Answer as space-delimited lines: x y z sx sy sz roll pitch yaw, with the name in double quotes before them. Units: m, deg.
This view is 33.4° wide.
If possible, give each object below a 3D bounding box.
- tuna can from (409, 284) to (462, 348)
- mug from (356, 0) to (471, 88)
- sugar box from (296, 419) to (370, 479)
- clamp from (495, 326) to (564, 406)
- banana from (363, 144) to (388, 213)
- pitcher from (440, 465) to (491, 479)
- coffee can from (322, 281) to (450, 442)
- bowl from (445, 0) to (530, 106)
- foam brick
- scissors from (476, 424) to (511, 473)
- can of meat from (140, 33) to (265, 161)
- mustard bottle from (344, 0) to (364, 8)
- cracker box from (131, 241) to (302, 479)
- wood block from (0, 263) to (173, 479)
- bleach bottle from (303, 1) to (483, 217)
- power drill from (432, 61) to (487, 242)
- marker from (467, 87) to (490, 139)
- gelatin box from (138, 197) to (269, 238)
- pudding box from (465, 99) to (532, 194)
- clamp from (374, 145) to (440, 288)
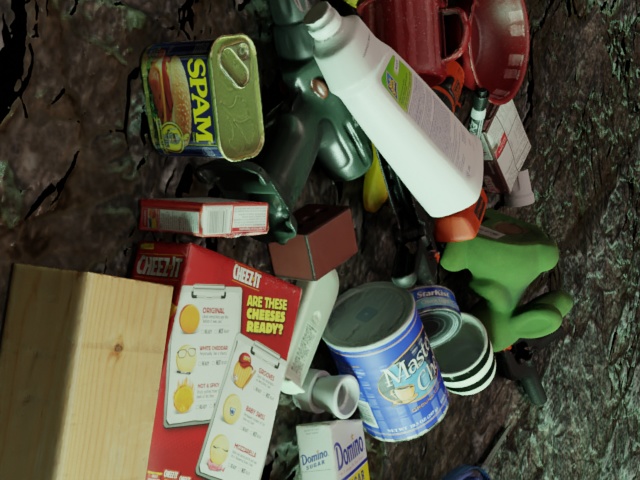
"tuna can" 0.116 0.089 1.201 0.086 0.086 0.034 40 26 -48
"mug" 0.096 -0.200 1.075 0.093 0.117 0.081 10 75 -63
"sugar box" 0.021 0.272 1.080 0.093 0.048 0.176 16 67 -66
"clamp" 0.290 0.152 1.485 0.171 0.039 0.120 38 63 -49
"banana" 0.058 -0.131 1.149 0.069 0.037 0.198 -20 109 -23
"pitcher" 0.136 0.379 1.222 0.242 0.149 0.145 -22 152 -43
"coffee can" 0.070 0.129 1.130 0.102 0.103 0.140 -52 132 -37
"bowl" 0.198 -0.246 1.306 0.161 0.055 0.162 -8 100 -53
"foam brick" -0.007 0.001 1.055 0.078 0.053 0.051 -34 120 -47
"scissors" 0.202 0.300 1.402 0.201 0.016 0.096 -59 136 -32
"can of meat" -0.099 -0.118 0.892 0.057 0.084 0.102 -21 111 -50
"mustard bottle" 0.006 -0.294 1.038 0.191 0.058 0.096 9 84 -53
"cracker box" -0.107 0.123 0.918 0.164 0.072 0.213 26 71 -53
"wood block" -0.184 0.128 0.798 0.090 0.090 0.206 14 82 -52
"bleach bottle" 0.068 -0.133 1.012 0.250 0.068 0.102 46 36 -36
"power drill" 0.142 -0.095 1.216 0.184 0.057 0.187 -60 142 -54
"marker" 0.188 -0.138 1.291 0.020 0.020 0.121 -56 161 -34
"gelatin box" -0.098 -0.020 0.913 0.089 0.073 0.030 -4 98 -54
"pudding box" 0.228 -0.128 1.374 0.090 0.039 0.113 -61 139 -31
"clamp" 0.097 0.002 1.135 0.210 0.036 0.164 56 27 -61
